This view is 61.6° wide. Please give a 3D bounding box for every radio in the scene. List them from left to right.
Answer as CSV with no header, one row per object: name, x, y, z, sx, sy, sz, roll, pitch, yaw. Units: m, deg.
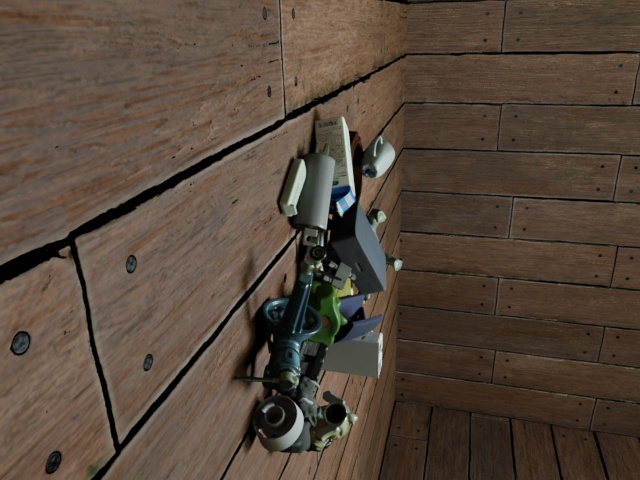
radio,0.101,0.023,1.362,0.131,0.073,0.229,-84,154,-43

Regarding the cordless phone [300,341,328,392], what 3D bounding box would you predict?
cordless phone,-0.044,0.330,1.256,0.147,0.089,0.184,-66,167,-54

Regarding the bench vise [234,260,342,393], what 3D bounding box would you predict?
bench vise,-0.054,0.155,1.002,0.224,0.129,0.240,-71,178,-67

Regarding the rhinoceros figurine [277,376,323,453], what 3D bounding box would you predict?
rhinoceros figurine,-0.050,0.375,1.142,0.073,0.112,0.190,-51,150,-62

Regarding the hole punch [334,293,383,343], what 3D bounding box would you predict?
hole punch,0.081,0.207,1.326,0.142,0.092,0.115,-11,130,-40

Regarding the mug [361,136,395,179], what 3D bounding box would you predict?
mug,0.156,-0.226,1.486,0.109,0.081,0.107,89,23,-43

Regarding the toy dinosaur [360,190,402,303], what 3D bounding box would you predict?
toy dinosaur,0.145,0.003,1.763,0.131,0.192,0.404,-28,112,-33

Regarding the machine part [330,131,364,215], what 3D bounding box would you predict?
machine part,0.063,-0.182,1.465,0.201,0.087,0.201,-68,156,-49

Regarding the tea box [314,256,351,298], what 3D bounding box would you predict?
tea box,0.027,0.136,1.364,0.068,0.098,0.169,-29,136,-22

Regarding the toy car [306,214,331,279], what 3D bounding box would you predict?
toy car,-0.003,-0.004,1.298,0.073,0.056,0.202,70,21,-59

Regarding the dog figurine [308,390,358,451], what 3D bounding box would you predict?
dog figurine,0.023,0.474,1.354,0.121,0.173,0.190,-62,148,-33

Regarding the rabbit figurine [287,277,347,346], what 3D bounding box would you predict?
rabbit figurine,0.000,0.149,1.224,0.159,0.121,0.170,55,9,-25

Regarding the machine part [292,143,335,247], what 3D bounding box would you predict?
machine part,-0.014,-0.104,1.207,0.079,0.079,0.243,47,50,-71

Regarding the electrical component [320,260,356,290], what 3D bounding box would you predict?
electrical component,0.044,0.086,1.262,0.094,0.021,0.063,30,78,-36
